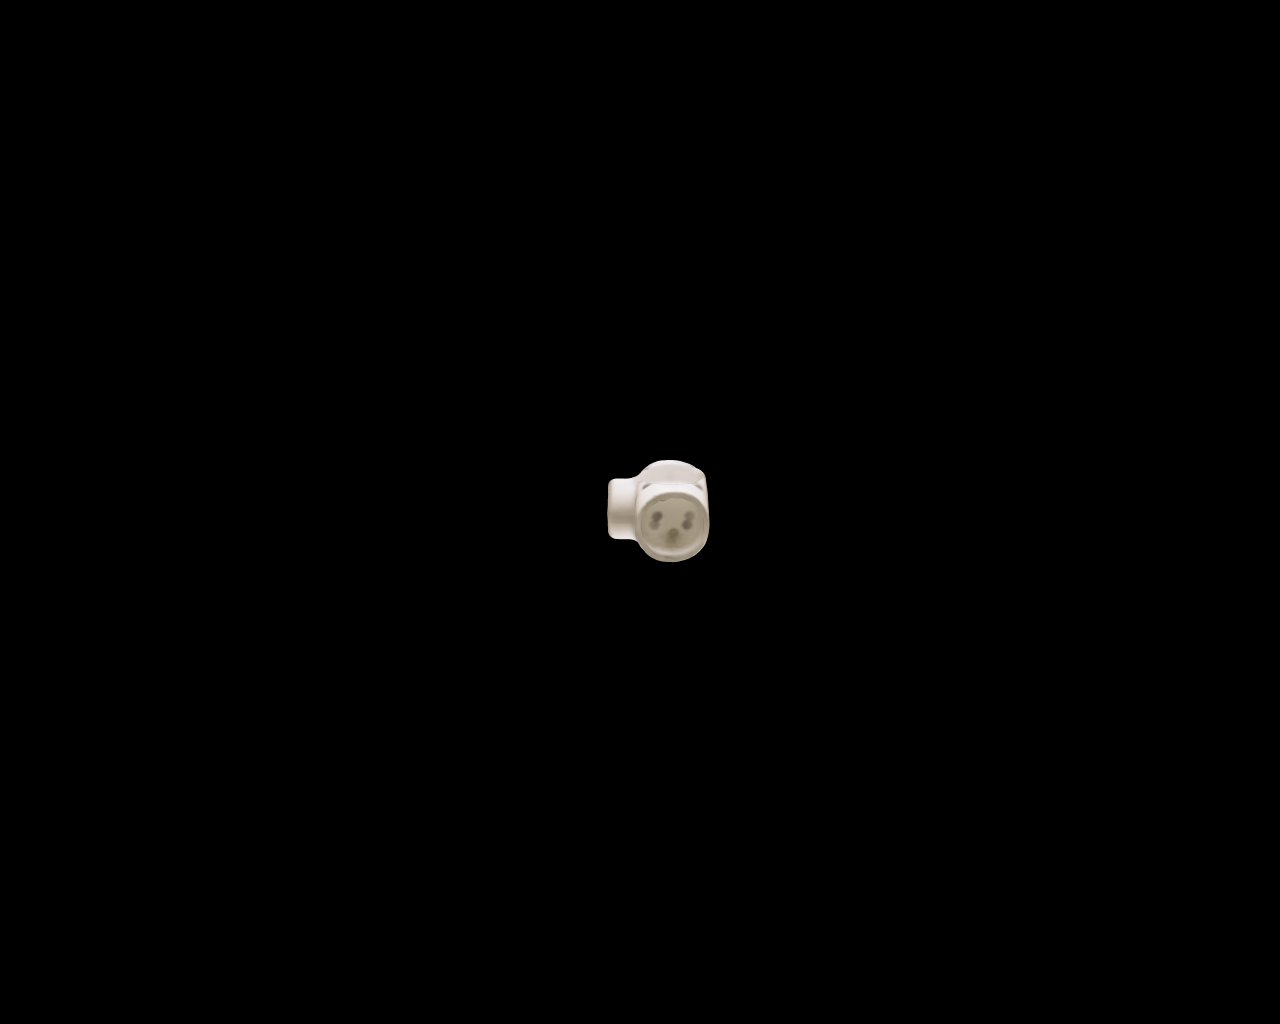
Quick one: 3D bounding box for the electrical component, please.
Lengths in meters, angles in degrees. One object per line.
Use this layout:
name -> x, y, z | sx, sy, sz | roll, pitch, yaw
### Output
electrical component -> 0.001, -0.003, 0.650 | 0.079, 0.044, 0.077 | 0, 17, 0
